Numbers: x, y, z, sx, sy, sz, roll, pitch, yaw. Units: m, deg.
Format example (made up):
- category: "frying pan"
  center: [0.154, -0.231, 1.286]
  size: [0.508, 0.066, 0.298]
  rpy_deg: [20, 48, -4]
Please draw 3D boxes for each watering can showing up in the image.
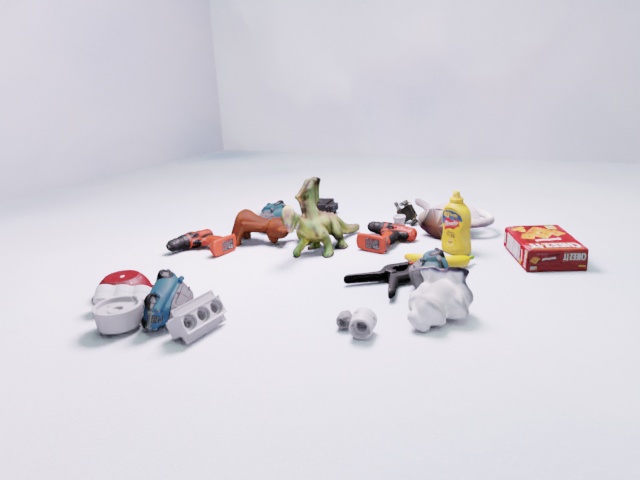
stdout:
- category: "watering can"
  center: [0.419, -0.084, 1.776]
  size: [0.226, 0.102, 0.349]
  rpy_deg: [-19, 24, -40]

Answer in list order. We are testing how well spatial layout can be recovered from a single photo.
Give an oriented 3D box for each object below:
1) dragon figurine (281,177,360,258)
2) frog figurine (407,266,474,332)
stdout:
- category: "dragon figurine"
  center: [0.005, -0.082, 1.636]
  size: [0.122, 0.240, 0.416]
  rpy_deg: [2, 19, 33]
- category: "frog figurine"
  center: [0.263, 0.145, 1.146]
  size: [0.138, 0.120, 0.163]
  rpy_deg: [13, 58, 22]
